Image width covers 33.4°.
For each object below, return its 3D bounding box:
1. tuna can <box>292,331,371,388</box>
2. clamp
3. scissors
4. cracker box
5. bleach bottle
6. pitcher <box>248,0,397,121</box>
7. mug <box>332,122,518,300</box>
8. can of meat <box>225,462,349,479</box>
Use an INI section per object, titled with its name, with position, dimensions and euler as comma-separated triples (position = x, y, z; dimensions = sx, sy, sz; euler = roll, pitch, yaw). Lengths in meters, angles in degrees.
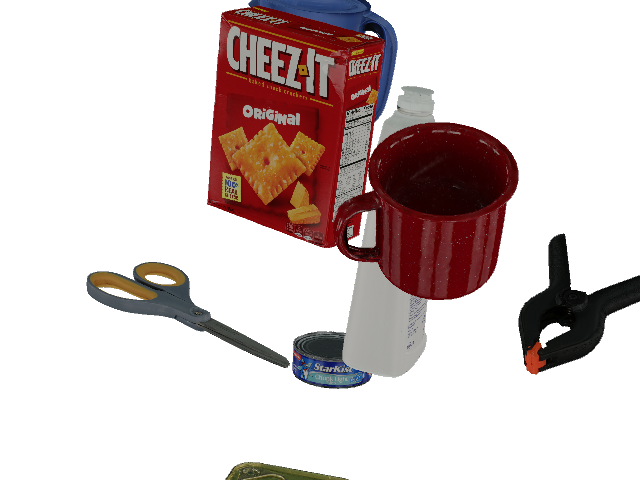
[tuna can]
position = 0.013, 0.125, 1.123
dimensions = 0.086, 0.034, 0.086
euler = 3, 14, -1
[clamp]
position = 0.238, 0.058, 1.033
dimensions = 0.171, 0.039, 0.120
euler = -35, 43, -28
[scissors]
position = -0.100, 0.056, 0.894
dimensions = 0.202, 0.016, 0.096
euler = 16, 23, 17
[cracker box]
position = -0.031, -0.117, 1.100
dimensions = 0.164, 0.214, 0.071
euler = 22, 28, 30
[bleach bottle]
position = 0.071, -0.011, 0.945
dimensions = 0.068, 0.251, 0.102
euler = 12, 20, 16
[pitcher]
position = -0.008, -0.179, 1.300
dimensions = 0.144, 0.243, 0.149
euler = -6, 28, -25
[mug]
position = 0.065, -0.013, 0.686
dimensions = 0.117, 0.081, 0.093
euler = -13, 46, -11
[can of meat]
position = -0.025, 0.225, 0.814
dimensions = 0.102, 0.084, 0.057
euler = 8, 14, 10
